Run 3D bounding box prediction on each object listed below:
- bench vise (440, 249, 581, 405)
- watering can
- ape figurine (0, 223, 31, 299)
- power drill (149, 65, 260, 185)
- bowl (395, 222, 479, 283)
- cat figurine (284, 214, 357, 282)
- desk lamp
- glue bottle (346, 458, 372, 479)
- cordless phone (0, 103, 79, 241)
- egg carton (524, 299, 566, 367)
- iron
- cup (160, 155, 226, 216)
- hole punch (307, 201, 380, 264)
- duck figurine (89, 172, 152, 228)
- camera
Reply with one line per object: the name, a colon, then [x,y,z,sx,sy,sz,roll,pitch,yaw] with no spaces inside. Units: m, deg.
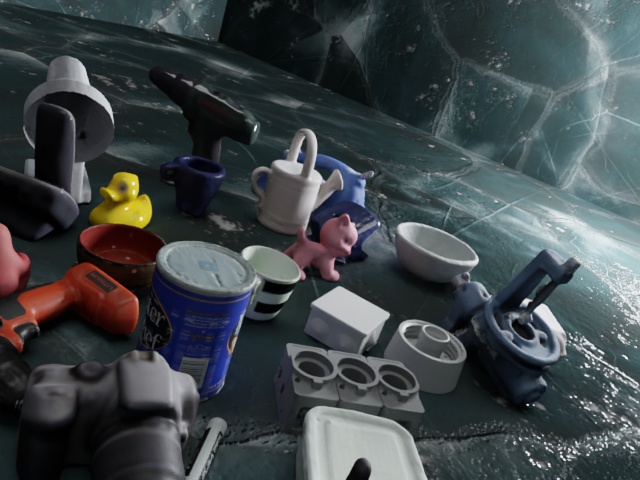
bench vise: [0.262,0.092,0.813,0.122,0.220,0.206,-6,33,-47]
watering can: [-0.041,-0.116,1.089,0.173,0.194,0.100,-4,32,-45]
ape figurine: [-0.362,0.022,0.635,0.078,0.092,0.076,6,25,-30]
power drill: [-0.241,-0.205,1.115,0.229,0.208,0.075,18,22,-2]
bowl: [0.212,0.035,1.103,0.167,0.075,0.167,17,22,-7]
cat figurine: [0.009,0.003,0.951,0.128,0.118,0.067,3,27,-35]
desk lamp: [-0.396,-0.164,0.883,0.118,0.213,0.202,5,26,-31]
glue bottle: [0.001,0.212,0.378,0.037,0.173,0.078,23,22,9]
cordless phone: [-0.403,-0.109,0.785,0.147,0.185,0.094,19,22,-1]
egg carton: [0.337,0.146,0.949,0.107,0.069,0.150,17,22,-6]
iron: [-0.015,-0.119,1.188,0.258,0.141,0.119,24,22,13]
cup: [-0.231,-0.092,1.008,0.118,0.095,0.091,-2,30,-42]
hole punch: [0.043,-0.019,1.067,0.101,0.091,0.108,-4,31,-44]
duck figurine: [-0.305,-0.064,0.895,0.077,0.086,0.105,28,24,22]
camera: [-0.163,0.160,0.461,0.143,0.101,0.136,8,24,-26]
